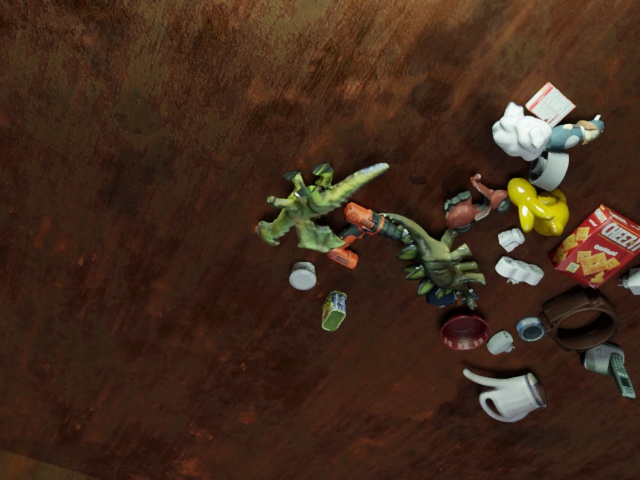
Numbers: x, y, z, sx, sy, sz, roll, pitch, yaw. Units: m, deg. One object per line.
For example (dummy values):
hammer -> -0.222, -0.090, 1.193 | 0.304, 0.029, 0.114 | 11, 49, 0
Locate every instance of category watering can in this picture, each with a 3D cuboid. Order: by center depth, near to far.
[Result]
watering can -> 0.660, 0.533, 1.813 | 0.222, 0.342, 0.106 | -27, 31, 20

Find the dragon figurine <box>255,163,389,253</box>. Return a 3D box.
dragon figurine -> 0.004, -0.071, 1.403 | 0.409, 0.237, 0.125 | -9, 38, 13

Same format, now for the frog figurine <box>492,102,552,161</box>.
frog figurine -> 0.484, -0.242, 1.225 | 0.121, 0.135, 0.163 | -28, 31, 22
